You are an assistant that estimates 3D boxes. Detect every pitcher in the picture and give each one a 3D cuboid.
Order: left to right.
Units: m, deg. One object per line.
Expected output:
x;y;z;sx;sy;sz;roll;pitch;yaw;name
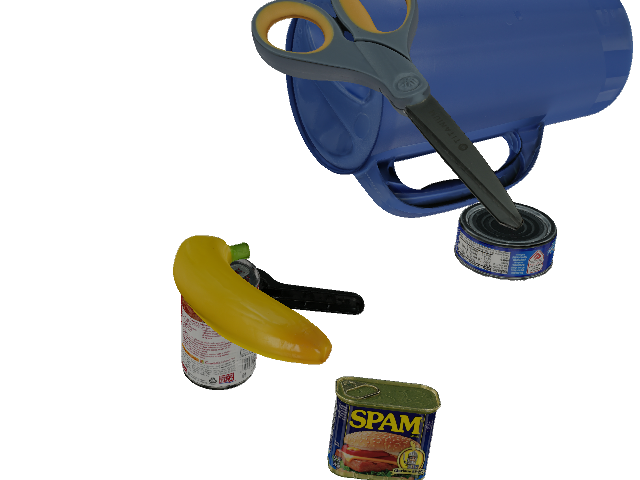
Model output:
0.108;-0.120;0.779;0.242;0.149;0.145;-11;33;-27;pitcher

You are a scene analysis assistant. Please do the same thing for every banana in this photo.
-0.055;0.031;0.687;0.069;0.037;0.198;-7;22;-17;banana

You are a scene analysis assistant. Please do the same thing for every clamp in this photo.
-0.078;0.066;1.210;0.210;0.036;0.164;17;23;30;clamp

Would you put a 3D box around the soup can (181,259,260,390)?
-0.088;0.071;0.929;0.068;0.102;0.068;3;35;-2;soup can

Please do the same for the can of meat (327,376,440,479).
0.060;0.186;1.041;0.102;0.084;0.057;7;17;-3;can of meat

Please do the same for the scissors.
0.022;-0.071;0.512;0.096;0.202;0.016;-14;-40;1;scissors

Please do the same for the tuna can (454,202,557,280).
0.160;-0.002;0.922;0.086;0.034;0.086;2;29;-1;tuna can
